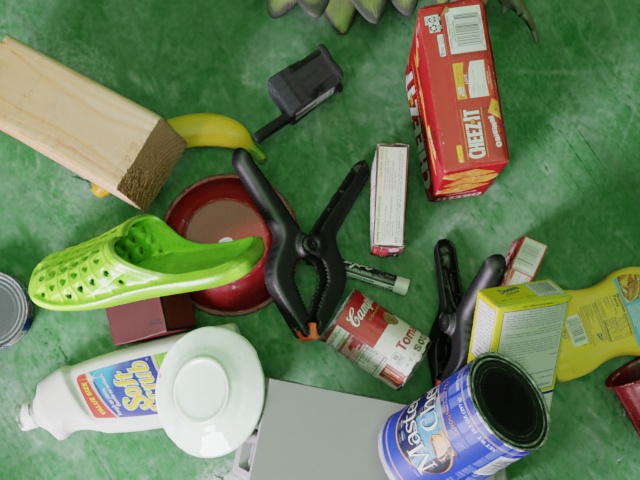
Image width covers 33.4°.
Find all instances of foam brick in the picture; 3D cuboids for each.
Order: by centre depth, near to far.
[{"bbox_3d":[-0.181,0.079,1.142,0.078,0.051,0.053,-16,84,30],"label":"foam brick"}]

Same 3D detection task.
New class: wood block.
[{"bbox_3d":[-0.258,-0.124,1.134,0.206,0.090,0.090,29,84,17],"label":"wood block"}]

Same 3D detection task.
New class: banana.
[{"bbox_3d":[-0.162,-0.101,1.183,0.197,0.037,0.069,-12,83,-2],"label":"banana"}]

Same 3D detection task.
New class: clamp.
[{"bbox_3d":[0.152,0.084,1.132,0.039,0.120,0.171,4,88,-19],"label":"clamp"},{"bbox_3d":[-0.008,0.001,1.144,0.164,0.036,0.210,-5,83,-29],"label":"clamp"}]

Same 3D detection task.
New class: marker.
[{"bbox_3d":[0.039,0.035,1.179,0.121,0.020,0.020,17,84,2],"label":"marker"}]

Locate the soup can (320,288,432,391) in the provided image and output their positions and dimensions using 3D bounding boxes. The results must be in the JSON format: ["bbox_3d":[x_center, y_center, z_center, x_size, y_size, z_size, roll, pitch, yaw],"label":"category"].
[{"bbox_3d":[0.060,0.107,1.147,0.102,0.068,0.068,34,85,3],"label":"soup can"}]

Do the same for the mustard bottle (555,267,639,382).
[{"bbox_3d":[0.329,0.081,1.157,0.191,0.058,0.096,-18,80,-2],"label":"mustard bottle"}]

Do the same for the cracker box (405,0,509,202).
[{"bbox_3d":[0.135,-0.135,1.100,0.072,0.213,0.164,-8,84,0],"label":"cracker box"}]

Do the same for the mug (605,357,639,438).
[{"bbox_3d":[0.360,0.171,1.123,0.093,0.117,0.081,-28,90,21],"label":"mug"}]

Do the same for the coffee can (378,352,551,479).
[{"bbox_3d":[0.139,0.186,1.040,0.103,0.102,0.141,50,130,4],"label":"coffee can"}]

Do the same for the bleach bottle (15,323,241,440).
[{"bbox_3d":[-0.199,0.166,1.145,0.251,0.068,0.102,-15,85,0],"label":"bleach bottle"}]

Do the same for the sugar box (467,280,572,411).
[{"bbox_3d":[0.199,0.132,1.106,0.093,0.048,0.176,-6,118,-24],"label":"sugar box"}]

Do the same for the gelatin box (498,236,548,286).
[{"bbox_3d":[0.208,0.043,1.153,0.030,0.073,0.089,25,85,2],"label":"gelatin box"}]

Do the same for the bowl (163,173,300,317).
[{"bbox_3d":[-0.100,0.003,1.164,0.162,0.055,0.162,0,85,0],"label":"bowl"}]

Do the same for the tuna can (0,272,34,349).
[{"bbox_3d":[-0.358,0.077,1.165,0.086,0.034,0.086,0,84,0],"label":"tuna can"}]

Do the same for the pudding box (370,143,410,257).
[{"bbox_3d":[0.075,-0.041,1.152,0.039,0.090,0.113,1,84,0],"label":"pudding box"}]
